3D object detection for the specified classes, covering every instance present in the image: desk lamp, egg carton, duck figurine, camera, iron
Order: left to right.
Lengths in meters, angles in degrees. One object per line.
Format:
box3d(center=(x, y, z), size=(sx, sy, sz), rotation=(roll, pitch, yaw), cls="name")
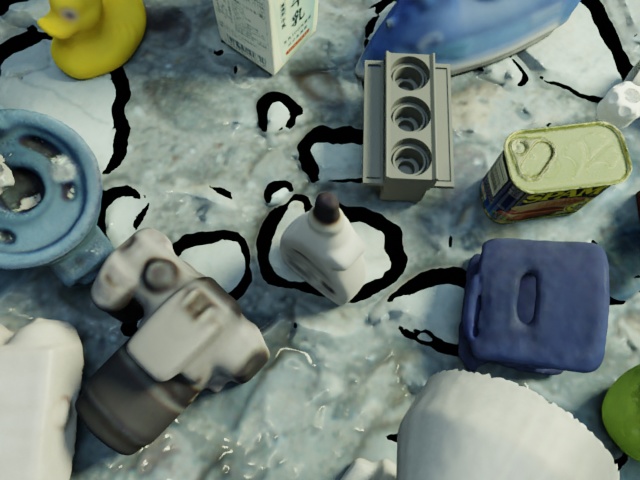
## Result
box3d(center=(-0.238, 0.135, 0.436), size=(0.107, 0.069, 0.150), rotation=(-2, 73, -2), cls="egg carton")
box3d(center=(-0.216, -0.213, 0.534), size=(0.077, 0.086, 0.105), rotation=(40, 76, 10), cls="duck figurine")
box3d(center=(-0.130, 0.082, 0.440), size=(0.143, 0.101, 0.137), rotation=(41, 76, 10), cls="camera")
box3d(center=(0.063, 0.191, 0.354), size=(0.118, 0.213, 0.203), rotation=(36, 75, 9), cls="desk lamp")
box3d(center=(0.149, -0.243, 0.527), size=(0.258, 0.141, 0.118), rotation=(-30, 76, -10), cls="iron")

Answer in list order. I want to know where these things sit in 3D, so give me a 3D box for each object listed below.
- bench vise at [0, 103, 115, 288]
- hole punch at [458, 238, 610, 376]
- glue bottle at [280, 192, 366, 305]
box3d(center=(-0.258, -0.062, 0.417), size=(0.207, 0.220, 0.121), rotation=(31, 75, 8), cls="bench vise")
box3d(center=(0.169, 0.055, 0.463), size=(0.101, 0.091, 0.109), rotation=(10, 73, 1), cls="hole punch")
box3d(center=(0.004, 0.002, 0.431), size=(0.078, 0.173, 0.037), rotation=(40, 76, 10), cls="glue bottle")
